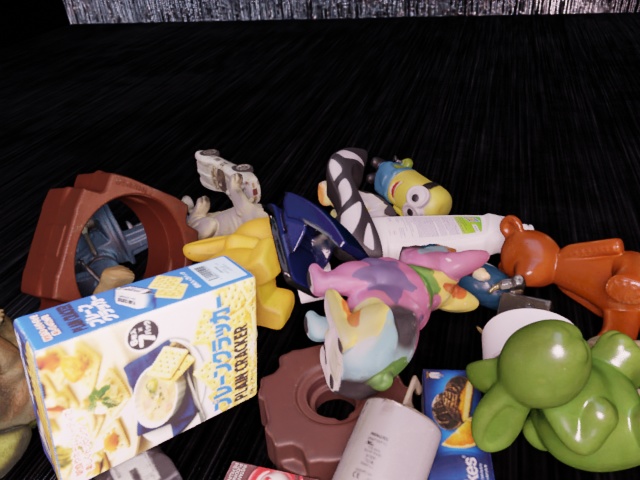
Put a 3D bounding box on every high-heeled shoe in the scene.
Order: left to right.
[{"bbox_3d":[0.068,-0.062,0.827,0.145,0.086,0.249,23,48,16],"label":"high-heeled shoe"}]

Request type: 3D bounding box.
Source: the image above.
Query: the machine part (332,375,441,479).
[{"bbox_3d":[0.041,0.226,0.456,0.079,0.079,0.243,14,58,27],"label":"machine part"}]

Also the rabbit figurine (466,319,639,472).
[{"bbox_3d":[0.207,0.124,0.477,0.159,0.170,0.121,-24,39,32],"label":"rabbit figurine"}]

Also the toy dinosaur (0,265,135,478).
[{"bbox_3d":[-0.326,0.146,0.558,0.471,0.198,0.105,-7,23,-22],"label":"toy dinosaur"}]

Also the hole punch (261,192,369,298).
[{"bbox_3d":[-0.001,-0.002,0.673,0.092,0.142,0.116,-28,65,17],"label":"hole punch"}]

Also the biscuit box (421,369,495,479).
[{"bbox_3d":[0.131,0.218,0.517,0.063,0.059,0.203,0,34,8],"label":"biscuit box"}]

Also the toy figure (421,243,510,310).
[{"bbox_3d":[0.194,0.045,0.752,0.155,0.064,0.058,29,40,20],"label":"toy figure"}]

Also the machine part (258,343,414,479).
[{"bbox_3d":[0.017,0.183,0.591,0.179,0.055,0.179,-4,34,3],"label":"machine part"}]

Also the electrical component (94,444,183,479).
[{"bbox_3d":[-0.170,0.249,0.524,0.075,0.047,0.119,-28,40,-30],"label":"electrical component"}]

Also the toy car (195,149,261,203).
[{"bbox_3d":[-0.189,-0.125,1.070,0.056,0.073,0.202,-30,41,-34],"label":"toy car"}]

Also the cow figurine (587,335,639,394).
[{"bbox_3d":[0.339,0.167,0.545,0.127,0.085,0.195,-17,32,-6],"label":"cow figurine"}]

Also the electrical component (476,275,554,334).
[{"bbox_3d":[0.244,0.096,0.667,0.078,0.045,0.102,14,74,35],"label":"electrical component"}]

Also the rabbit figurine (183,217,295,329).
[{"bbox_3d":[-0.101,0.034,0.742,0.162,0.121,0.173,-10,34,22],"label":"rabbit figurine"}]

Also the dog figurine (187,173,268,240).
[{"bbox_3d":[-0.110,0.010,0.849,0.172,0.121,0.191,-47,62,-2],"label":"dog figurine"}]

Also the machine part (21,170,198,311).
[{"bbox_3d":[-0.270,0.024,0.711,0.087,0.201,0.201,3,-12,35],"label":"machine part"}]

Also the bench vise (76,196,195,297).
[{"bbox_3d":[-0.305,0.000,0.859,0.241,0.128,0.224,-27,38,-19],"label":"bench vise"}]

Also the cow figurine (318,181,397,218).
[{"bbox_3d":[0.065,-0.064,0.948,0.098,0.068,0.168,-15,37,-23],"label":"cow figurine"}]

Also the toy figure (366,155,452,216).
[{"bbox_3d":[0.158,-0.092,0.959,0.089,0.082,0.180,-21,38,-18],"label":"toy figure"}]

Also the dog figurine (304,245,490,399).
[{"bbox_3d":[0.099,0.075,0.599,0.219,0.108,0.192,-9,31,-14],"label":"dog figurine"}]

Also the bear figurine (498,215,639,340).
[{"bbox_3d":[0.315,0.046,0.696,0.196,0.120,0.132,16,37,30],"label":"bear figurine"}]
